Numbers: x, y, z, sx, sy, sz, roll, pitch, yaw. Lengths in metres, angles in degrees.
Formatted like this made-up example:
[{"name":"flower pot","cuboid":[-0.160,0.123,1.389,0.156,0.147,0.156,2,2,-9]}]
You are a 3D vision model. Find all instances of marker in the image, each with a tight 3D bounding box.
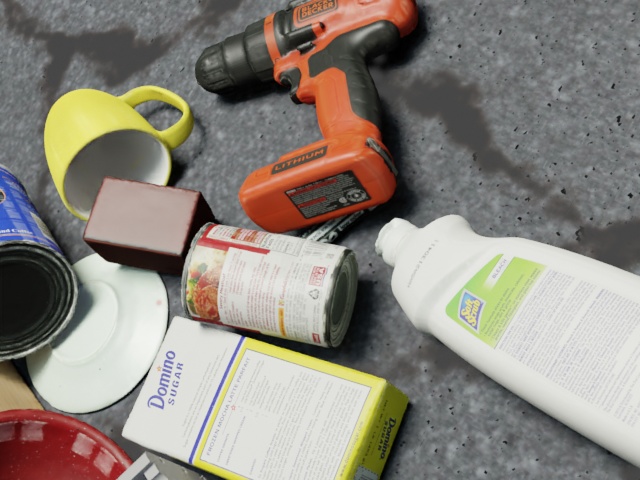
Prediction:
[{"name":"marker","cuboid":[-0.005,0.001,0.752,0.121,0.020,0.020,-39,54,6]}]

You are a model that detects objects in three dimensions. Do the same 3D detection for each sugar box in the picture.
[{"name":"sugar box","cuboid":[-0.039,0.116,0.698,0.176,0.048,0.093,13,73,36]}]

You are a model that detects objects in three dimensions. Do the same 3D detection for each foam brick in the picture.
[{"name":"foam brick","cuboid":[-0.125,-0.009,0.789,0.078,0.053,0.051,9,71,11]}]

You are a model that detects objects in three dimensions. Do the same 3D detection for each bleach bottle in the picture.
[{"name":"bleach bottle","cuboid":[0.136,0.044,0.630,0.251,0.068,0.102,32,84,38]}]

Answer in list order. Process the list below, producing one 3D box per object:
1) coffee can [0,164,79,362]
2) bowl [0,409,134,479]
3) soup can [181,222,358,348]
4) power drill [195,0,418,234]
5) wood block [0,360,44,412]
[{"name":"coffee can","cuboid":[-0.255,0.012,0.814,0.103,0.102,0.140,-46,43,1]},{"name":"bowl","cuboid":[-0.194,0.194,0.704,0.055,0.161,0.162,-58,42,42]},{"name":"soup can","cuboid":[-0.032,0.030,0.708,0.102,0.068,0.068,10,71,15]},{"name":"power drill","cuboid":[-0.015,-0.098,0.771,0.185,0.057,0.187,-17,52,23]},{"name":"wood block","cuboid":[-0.298,0.106,0.814,0.090,0.090,0.206,-48,54,0]}]
